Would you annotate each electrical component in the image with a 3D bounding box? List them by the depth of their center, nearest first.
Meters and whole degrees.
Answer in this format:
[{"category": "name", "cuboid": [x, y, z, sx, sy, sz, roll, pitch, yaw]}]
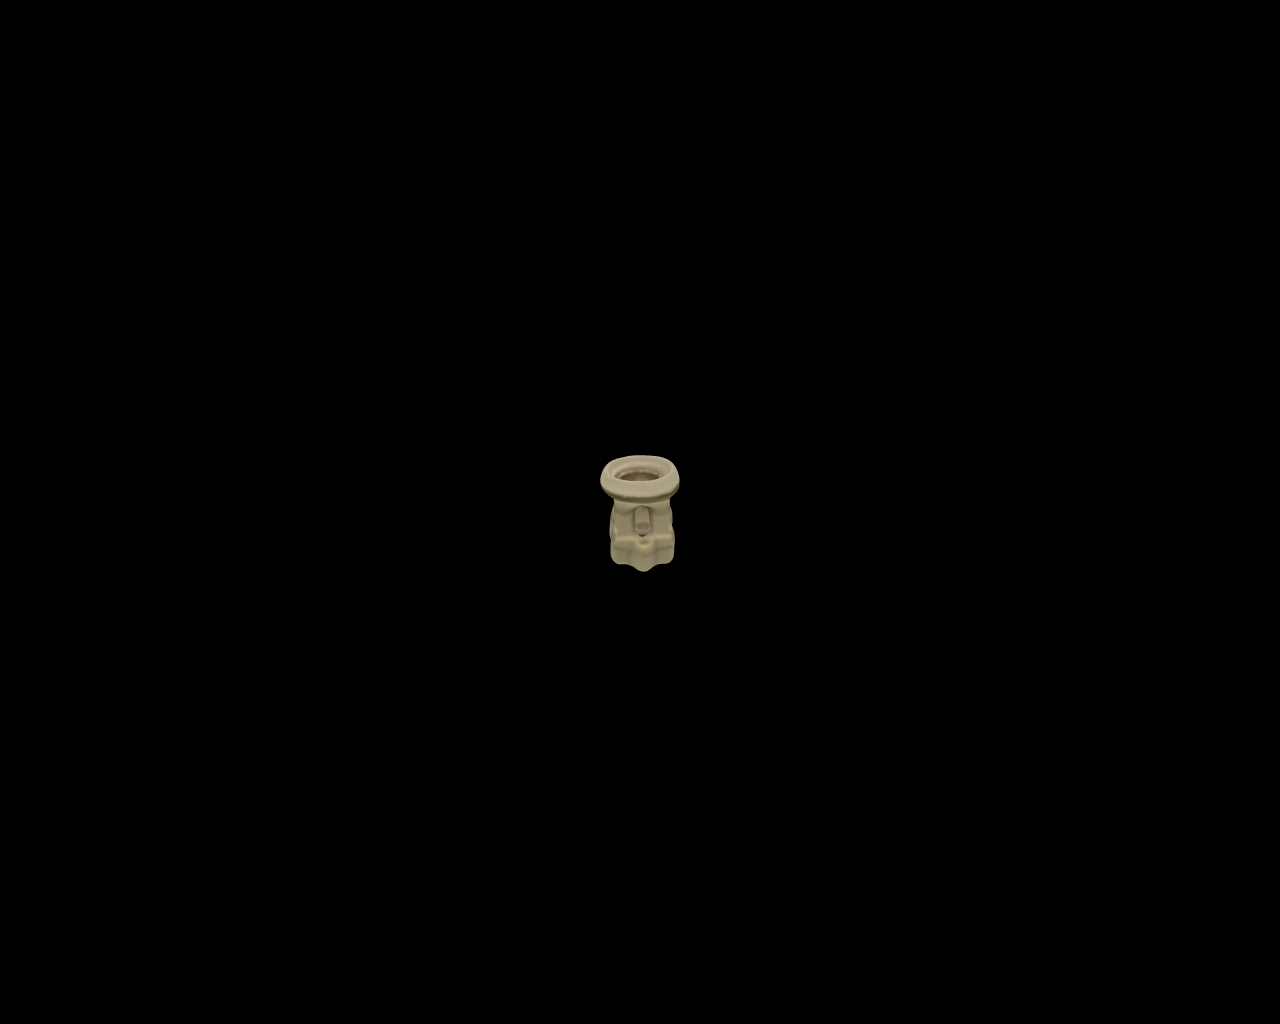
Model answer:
[{"category": "electrical component", "cuboid": [0.001, -0.003, 0.650, 0.048, 0.055, 0.066, -2, 27, -3]}]
